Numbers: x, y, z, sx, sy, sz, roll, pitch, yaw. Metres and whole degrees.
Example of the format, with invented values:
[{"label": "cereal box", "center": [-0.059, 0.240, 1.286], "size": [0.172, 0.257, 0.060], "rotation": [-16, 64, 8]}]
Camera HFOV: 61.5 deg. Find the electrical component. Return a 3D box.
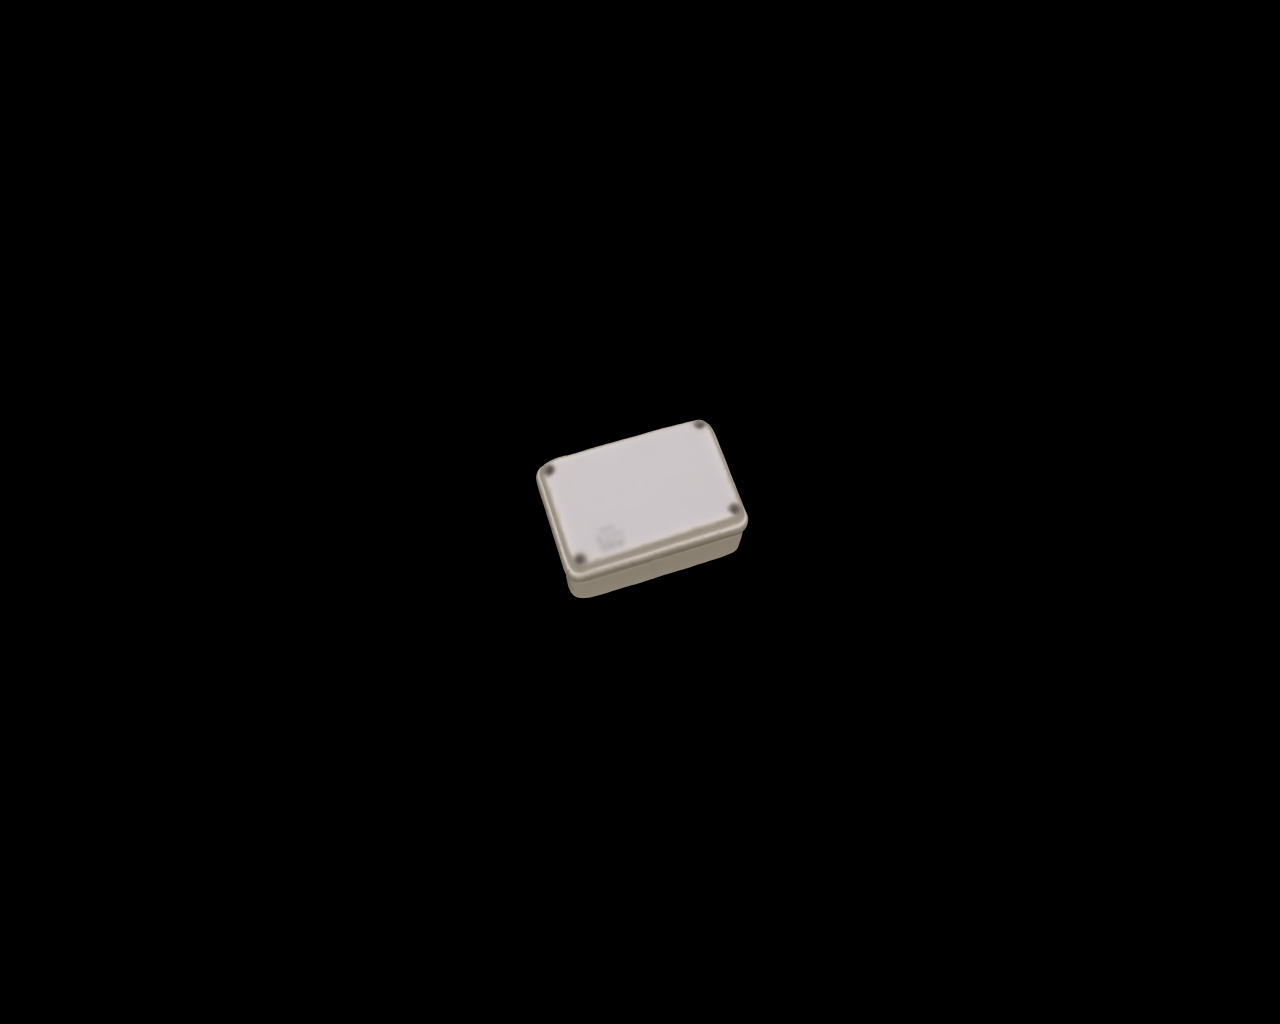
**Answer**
[{"label": "electrical component", "center": [0.001, -0.003, 0.650], "size": [0.113, 0.078, 0.057], "rotation": [-17, -22, -7]}]
